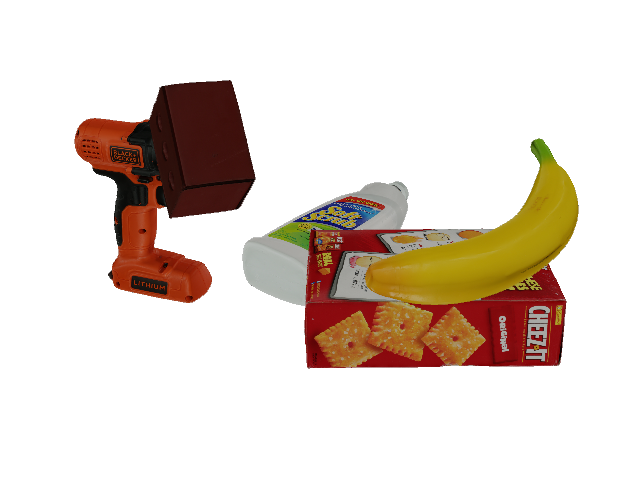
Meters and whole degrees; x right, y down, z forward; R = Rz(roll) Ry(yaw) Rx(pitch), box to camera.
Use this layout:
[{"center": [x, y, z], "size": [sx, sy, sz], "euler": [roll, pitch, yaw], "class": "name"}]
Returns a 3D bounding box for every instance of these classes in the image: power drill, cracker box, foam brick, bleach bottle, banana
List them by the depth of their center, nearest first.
[{"center": [0.112, -0.001, 0.682], "size": [0.070, 0.037, 0.197], "euler": [34, 47, 25], "class": "banana"}, {"center": [-0.082, -0.063, 0.726], "size": [0.051, 0.078, 0.053], "euler": [-8, -19, -20], "class": "foam brick"}, {"center": [0.094, 0.049, 0.950], "size": [0.213, 0.072, 0.164], "euler": [0, 22, 1], "class": "cracker box"}, {"center": [-0.155, -0.031, 1.086], "size": [0.185, 0.188, 0.057], "euler": [10, 30, 21], "class": "power drill"}, {"center": [0.022, -0.013, 1.294], "size": [0.103, 0.068, 0.250], "euler": [21, 37, 29], "class": "bleach bottle"}]
